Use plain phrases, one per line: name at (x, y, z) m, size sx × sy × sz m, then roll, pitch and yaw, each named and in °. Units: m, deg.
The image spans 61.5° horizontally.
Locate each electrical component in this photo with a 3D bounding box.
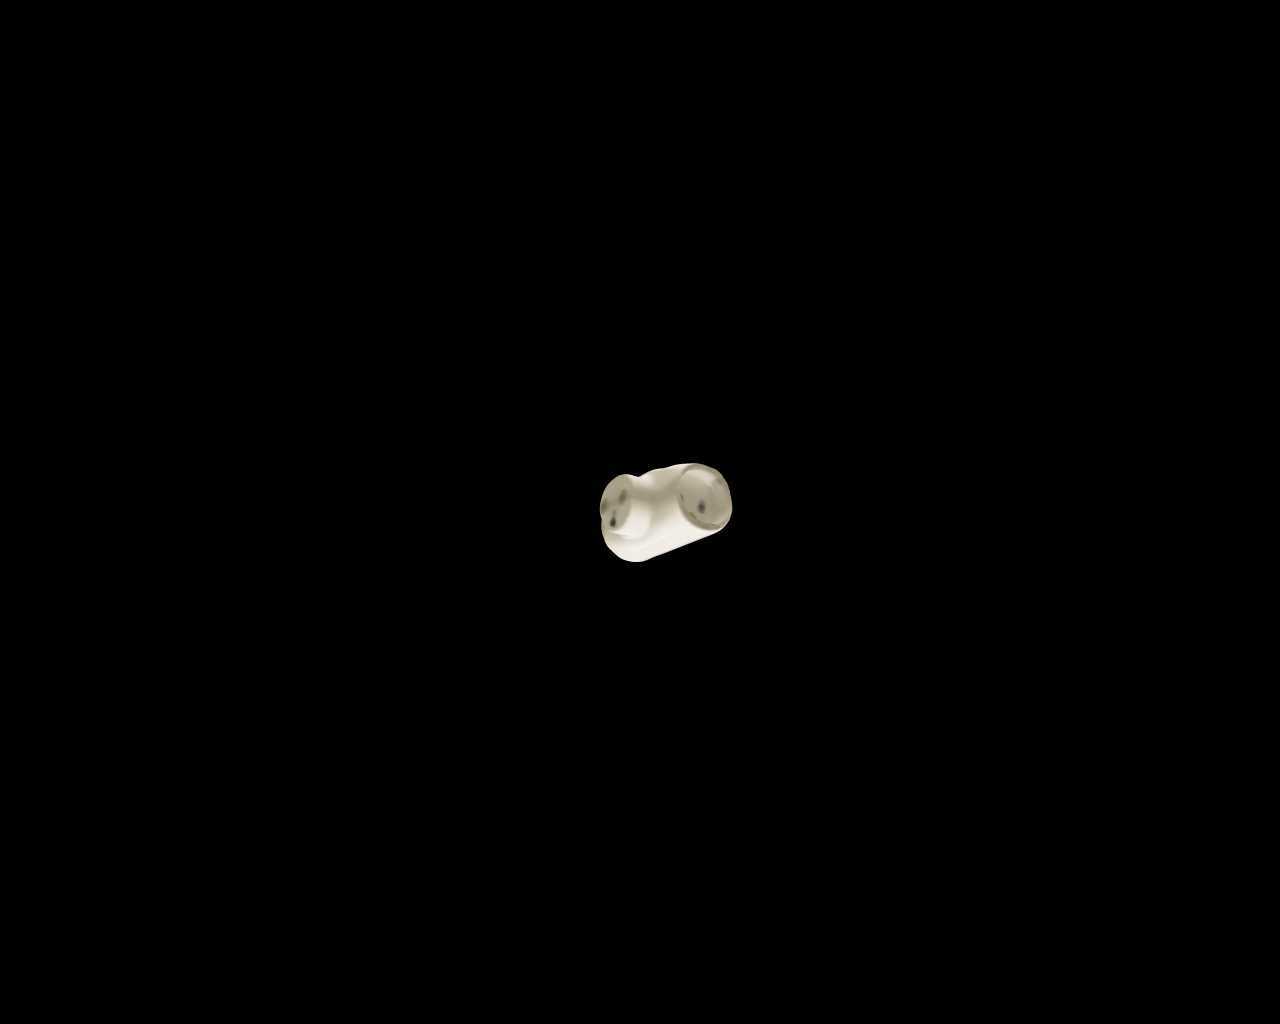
electrical component at (0.001, -0.003, 0.650) m, size 0.079 × 0.043 × 0.077 m, roll 14°, pitch -24°, yaw -33°
